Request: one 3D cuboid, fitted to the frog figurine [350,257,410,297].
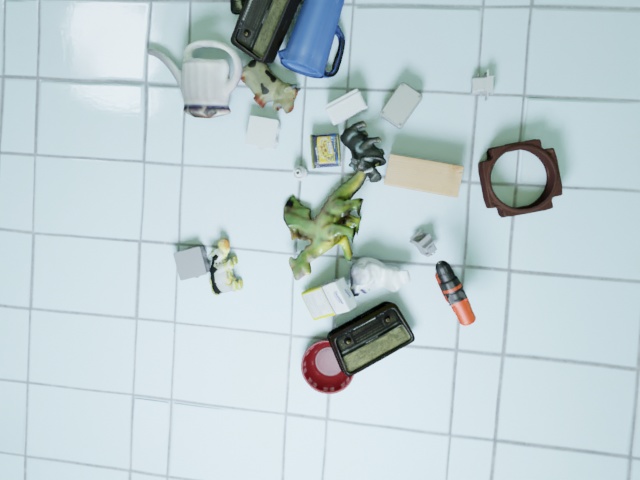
[{"bbox_3d":[0.170,0.095,1.465,0.158,0.125,0.136,-22,-28,27],"label":"frog figurine"}]

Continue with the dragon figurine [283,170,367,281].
[{"bbox_3d":[0.005,-0.076,1.509,0.243,0.414,0.121,10,-12,13],"label":"dragon figurine"}]

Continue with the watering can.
[{"bbox_3d":[-0.375,-0.478,1.536,0.348,0.222,0.105,8,13,26],"label":"watering can"}]
